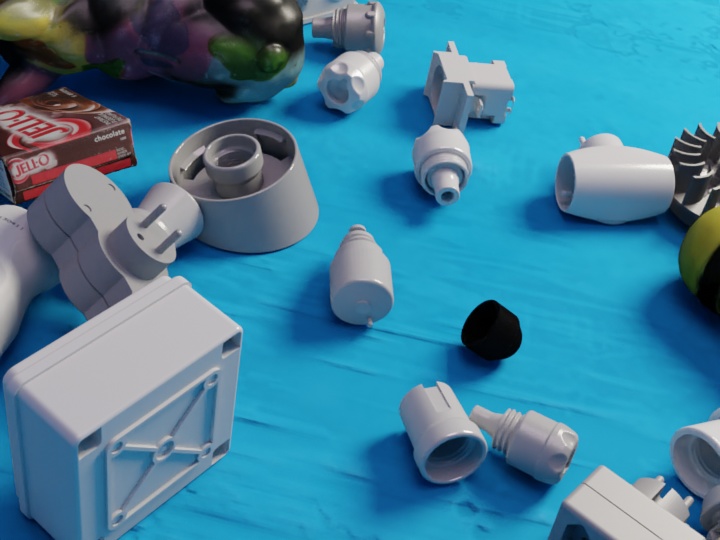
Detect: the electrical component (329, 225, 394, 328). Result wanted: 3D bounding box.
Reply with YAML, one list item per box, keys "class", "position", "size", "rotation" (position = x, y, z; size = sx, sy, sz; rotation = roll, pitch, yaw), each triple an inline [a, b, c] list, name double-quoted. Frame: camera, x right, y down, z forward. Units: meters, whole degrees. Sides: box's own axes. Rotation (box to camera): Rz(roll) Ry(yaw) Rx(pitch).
- class: "electrical component"
  position: [0.000, 0.000, 0.700]
  size: [0.040, 0.040, 0.078]
  rotation: [3, 42, -6]

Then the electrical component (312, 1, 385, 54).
- class: "electrical component"
  position: [-0.010, -0.207, 0.925]
  size: [0.062, 0.048, 0.048]
  rotation: [3, 42, 4]

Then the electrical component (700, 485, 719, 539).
- class: "electrical component"
  position: [0.209, 0.146, 0.572]
  size: [0.066, 0.048, 0.055]
  rotation: [6, 49, -3]

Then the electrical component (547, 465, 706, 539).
- class: "electrical component"
  position: [0.149, 0.136, 0.571]
  size: [0.066, 0.047, 0.077]
  rotation: [35, 47, 27]

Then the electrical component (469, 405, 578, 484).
- class: "electrical component"
  position: [0.092, 0.095, 0.615]
  size: [0.061, 0.035, 0.035]
  rotation: [25, 44, 20]

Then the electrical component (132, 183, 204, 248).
- class: "electrical component"
  position: [-0.135, -0.025, 0.700]
  size: [0.045, 0.045, 0.055]
  rotation: [24, 44, 16]

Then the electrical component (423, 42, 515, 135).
- class: "electrical component"
  position: [0.090, -0.147, 0.876]
  size: [0.064, 0.042, 0.081]
  rotation: [1, 43, -11]

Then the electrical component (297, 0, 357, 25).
- class: "electrical component"
  position: [-0.059, -0.269, 0.980]
  size: [0.100, 0.048, 0.100]
  rotation: [-23, 51, -31]

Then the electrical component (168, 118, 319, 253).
- class: "electrical component"
  position: [-0.082, -0.058, 0.751]
  size: [0.099, 0.064, 0.099]
  rotation: [-5, 44, 5]

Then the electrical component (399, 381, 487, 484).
- class: "electrical component"
  position: [0.045, 0.091, 0.609]
  size: [0.040, 0.040, 0.046]
  rotation: [-6, 38, -17]

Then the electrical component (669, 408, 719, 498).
- class: "electrical component"
  position: [0.214, 0.102, 0.621]
  size: [0.055, 0.045, 0.045]
  rotation: [-20, 49, -29]

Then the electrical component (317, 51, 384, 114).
- class: "electrical component"
  position: [-0.003, -0.157, 0.870]
  size: [0.043, 0.043, 0.062]
  rotation: [26, 43, 18]

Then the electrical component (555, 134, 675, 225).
- class: "electrical component"
  position: [0.187, -0.076, 0.813]
  size: [0.077, 0.044, 0.079]
  rotation: [0, 43, -10]

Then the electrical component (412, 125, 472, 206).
- class: "electrical component"
  position: [0.061, -0.074, 0.790]
  size: [0.043, 0.043, 0.062]
  rotation: [3, 43, -6]

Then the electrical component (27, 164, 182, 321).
- class: "electrical component"
  position: [-0.133, -0.008, 0.629]
  size: [0.138, 0.074, 0.052]
  rotation: [57, 22, 17]

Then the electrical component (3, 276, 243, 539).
- class: "electrical component"
  position: [-0.118, 0.075, 0.546]
  size: [0.056, 0.108, 0.109]
  rotation: [35, 48, 23]
